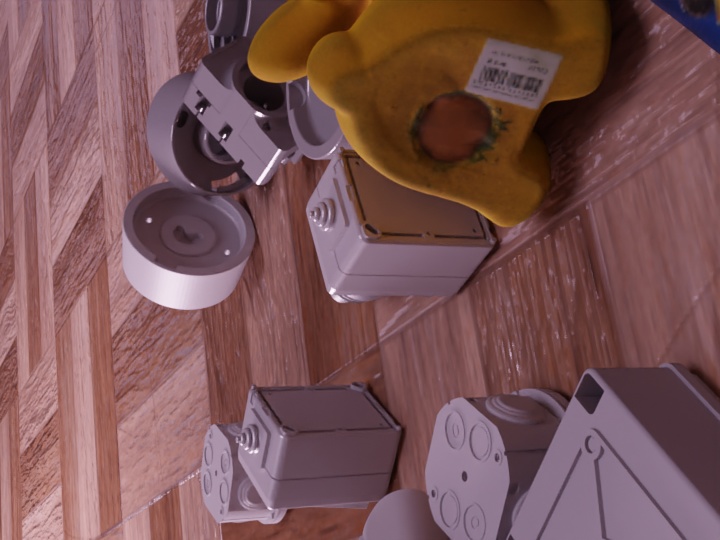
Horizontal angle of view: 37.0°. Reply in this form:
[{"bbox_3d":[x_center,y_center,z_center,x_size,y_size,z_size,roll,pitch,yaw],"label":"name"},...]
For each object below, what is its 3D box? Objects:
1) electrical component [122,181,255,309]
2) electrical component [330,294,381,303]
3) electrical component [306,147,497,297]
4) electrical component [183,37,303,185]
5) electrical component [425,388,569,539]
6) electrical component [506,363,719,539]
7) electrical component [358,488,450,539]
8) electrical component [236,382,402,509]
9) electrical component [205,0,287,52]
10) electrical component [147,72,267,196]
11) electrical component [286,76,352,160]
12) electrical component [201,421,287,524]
[{"bbox_3d":[-0.146,-0.016,0.895,0.060,0.108,0.108,111,148,-44],"label":"electrical component"},{"bbox_3d":[0.000,0.000,0.669,0.062,0.043,0.043,132,133,-54],"label":"electrical component"},{"bbox_3d":[0.013,-0.023,0.584,0.061,0.096,0.061,-57,40,47],"label":"electrical component"},{"bbox_3d":[-0.076,-0.118,0.779,0.089,0.050,0.055,48,142,4],"label":"electrical component"},{"bbox_3d":[0.071,0.097,0.512,0.080,0.051,0.080,-8,81,63],"label":"electrical component"},{"bbox_3d":[0.116,0.109,0.415,0.108,0.056,0.108,56,136,49],"label":"electrical component"},{"bbox_3d":[0.035,0.169,0.576,0.077,0.044,0.079,-93,-21,-74],"label":"electrical component"},{"bbox_3d":[-0.033,0.111,0.666,0.062,0.096,0.061,44,126,56],"label":"electrical component"},{"bbox_3d":[-0.086,-0.199,0.834,0.108,0.060,0.108,-8,81,63],"label":"electrical component"},{"bbox_3d":[-0.117,-0.107,0.854,0.064,0.099,0.099,17,103,56],"label":"electrical component"},{"bbox_3d":[0.004,-0.118,0.650,0.108,0.060,0.108,-8,81,63],"label":"electrical component"},{"bbox_3d":[-0.086,0.153,0.820,0.080,0.051,0.080,-8,81,63],"label":"electrical component"}]
